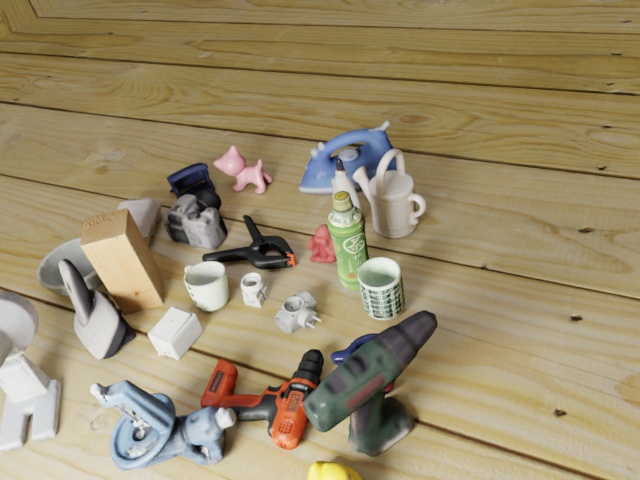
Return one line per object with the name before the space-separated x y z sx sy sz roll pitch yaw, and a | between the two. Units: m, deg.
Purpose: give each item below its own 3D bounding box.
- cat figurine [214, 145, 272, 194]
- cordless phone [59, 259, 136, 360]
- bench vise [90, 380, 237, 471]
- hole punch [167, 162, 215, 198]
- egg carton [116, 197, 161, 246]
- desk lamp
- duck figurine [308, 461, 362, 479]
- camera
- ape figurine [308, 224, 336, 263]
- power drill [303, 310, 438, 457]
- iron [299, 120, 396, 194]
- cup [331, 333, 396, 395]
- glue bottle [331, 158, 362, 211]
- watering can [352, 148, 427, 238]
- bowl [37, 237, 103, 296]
cat figurine | -0.196 -0.184 1.448 0.127 0.118 0.067 4 45 18
cordless phone | -0.449 0.131 1.114 0.147 0.185 0.094 29 56 37
bench vise | -0.245 0.269 0.888 0.207 0.220 0.121 -22 43 -11
hole punch | -0.341 -0.162 1.479 0.109 0.091 0.100 -27 44 -16
egg carton | -0.448 -0.042 1.390 0.107 0.069 0.150 -6 42 8
desk lamp | -0.550 0.225 1.015 0.118 0.214 0.202 -18 42 -6
duck figurine | 0.023 0.353 0.832 0.104 0.086 0.078 29 56 36
camera | -0.282 -0.064 1.351 0.142 0.101 0.137 12 47 25
ape figurine | 0.011 0.004 1.212 0.076 0.092 0.077 -26 43 -14
power drill | 0.087 0.227 0.862 0.230 0.209 0.075 -30 45 -19
iron | 0.063 -0.201 1.387 0.258 0.142 0.118 -15 42 -2
cup | 0.081 0.218 0.958 0.117 0.095 0.091 -2 43 12
glue bottle | 0.053 -0.109 1.264 0.037 0.173 0.077 -32 45 -20
watering can | 0.146 -0.107 1.224 0.172 0.194 0.101 6 45 20
bowl | -0.536 0.071 1.285 0.167 0.075 0.167 -7 42 6
